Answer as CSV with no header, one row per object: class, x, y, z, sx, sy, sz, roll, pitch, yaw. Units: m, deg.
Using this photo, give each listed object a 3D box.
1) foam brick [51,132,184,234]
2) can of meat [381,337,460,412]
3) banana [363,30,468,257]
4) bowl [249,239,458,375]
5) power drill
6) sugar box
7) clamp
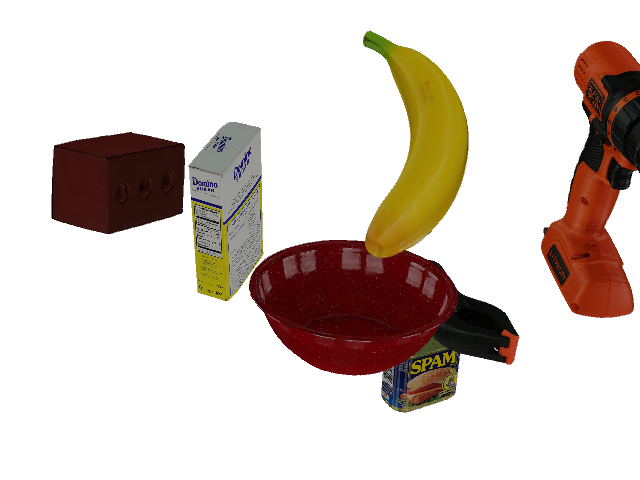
foam brick,-0.137,-0.041,0.729,0.051,0.053,0.078,15,21,30
can of meat,0.125,0.158,1.330,0.101,0.084,0.058,-12,29,-28
banana,0.062,-0.061,0.686,0.069,0.197,0.037,2,-42,-1
bowl,0.025,0.058,0.837,0.162,0.055,0.162,2,26,-1
power drill,0.226,-0.036,0.810,0.057,0.188,0.184,2,34,-6
sugar box,-0.099,-0.030,1.140,0.048,0.176,0.093,14,42,18
clamp,0.129,0.067,1.051,0.172,0.039,0.120,26,39,31
